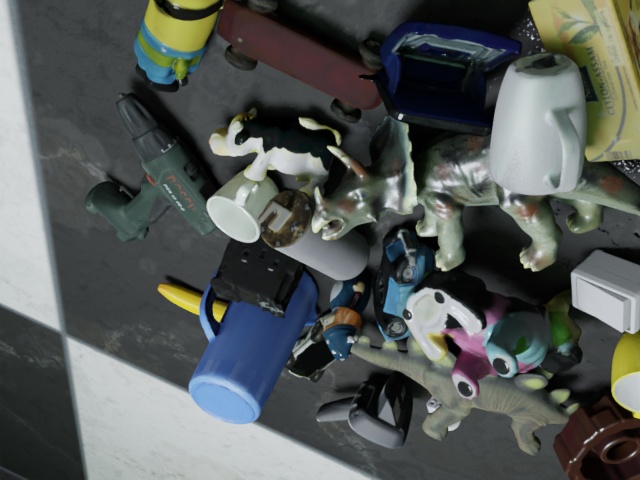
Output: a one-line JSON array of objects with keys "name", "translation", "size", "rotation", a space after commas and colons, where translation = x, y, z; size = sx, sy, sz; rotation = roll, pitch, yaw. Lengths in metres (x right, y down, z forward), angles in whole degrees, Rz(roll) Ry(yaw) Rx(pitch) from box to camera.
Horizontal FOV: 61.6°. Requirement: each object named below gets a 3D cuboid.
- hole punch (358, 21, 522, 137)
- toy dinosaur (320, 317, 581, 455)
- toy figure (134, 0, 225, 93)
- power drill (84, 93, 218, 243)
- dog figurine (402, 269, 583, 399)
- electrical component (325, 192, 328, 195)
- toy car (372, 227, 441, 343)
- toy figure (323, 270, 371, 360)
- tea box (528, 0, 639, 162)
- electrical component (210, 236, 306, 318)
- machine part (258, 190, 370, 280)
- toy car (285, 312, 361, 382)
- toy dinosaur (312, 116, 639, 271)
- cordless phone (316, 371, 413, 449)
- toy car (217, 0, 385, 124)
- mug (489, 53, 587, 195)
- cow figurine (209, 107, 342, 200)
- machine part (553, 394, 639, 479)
[{"name": "hole punch", "translation": [0.119, -0.169, 0.525], "size": [0.142, 0.116, 0.092], "rotation": [4, 123, -10]}, {"name": "toy dinosaur", "translation": [0.225, 0.215, 0.838], "size": [0.472, 0.105, 0.198], "rotation": [9, 125, 5]}, {"name": "toy figure", "translation": [-0.163, -0.244, 0.614], "size": [0.082, 0.089, 0.180], "rotation": [34, 132, -14]}, {"name": "power drill", "translation": [-0.263, -0.089, 0.811], "size": [0.207, 0.086, 0.231], "rotation": [-26, 118, 30]}, {"name": "dog figurine", "translation": [0.236, 0.100, 0.687], "size": [0.192, 0.219, 0.108], "rotation": [52, 137, 23]}, {"name": "electrical component", "translation": [-0.011, -0.041, 0.770], "size": [0.094, 0.021, 0.063], "rotation": [11, 133, 14]}, {"name": "toy car", "translation": [0.133, 0.063, 0.753], "size": [0.103, 0.109, 0.161], "rotation": [3, 122, -8]}, {"name": "toy figure", "translation": [0.037, 0.107, 0.786], "size": [0.058, 0.154, 0.064], "rotation": [8, 132, 14]}, {"name": "tea box", "translation": [0.264, -0.165, 0.476], "size": [0.068, 0.098, 0.169], "rotation": [6, 135, 55]}, {"name": "electrical component", "translation": [-0.082, 0.032, 0.789], "size": [0.115, 0.134, 0.058], "rotation": [17, 155, 7]}, {"name": "machine part", "translation": [-0.001, -0.002, 0.708], "size": [0.079, 0.079, 0.243], "rotation": [-7, 159, 29]}, {"name": "toy car", "translation": [-0.001, 0.192, 0.949], "size": [0.073, 0.056, 0.201], "rotation": [29, 136, -11]}, {"name": "toy dinosaur", "translation": [0.194, -0.071, 0.595], "size": [0.405, 0.131, 0.191], "rotation": [-7, 126, 22]}, {"name": "cordless phone", "translation": [0.064, 0.305, 0.942], "size": [0.184, 0.146, 0.088], "rotation": [-18, 100, 22]}, {"name": "toy car", "translation": [-0.016, -0.209, 0.604], "size": [0.202, 0.053, 0.089], "rotation": [25, 129, -3]}, {"name": "mug", "translation": [0.190, -0.097, 0.462], "size": [0.081, 0.110, 0.107], "rotation": [-9, 127, 8]}, {"name": "cow figurine", "translation": [-0.059, -0.124, 0.687], "size": [0.167, 0.068, 0.098], "rotation": [21, 129, 1]}, {"name": "machine part", "translation": [0.440, 0.298, 0.798], "size": [0.179, 0.056, 0.179], "rotation": [-4, 125, -6]}]
